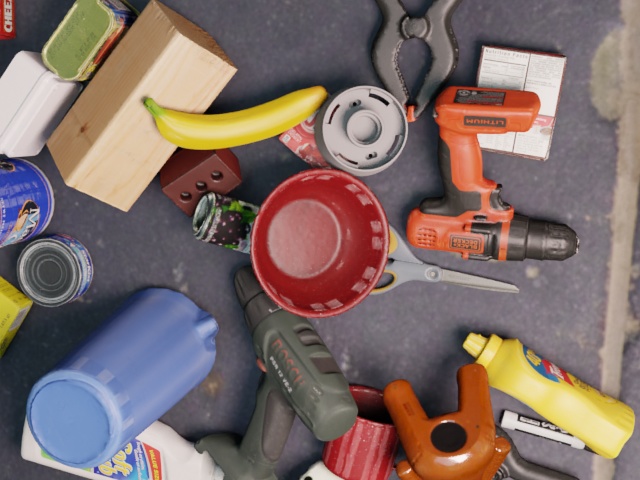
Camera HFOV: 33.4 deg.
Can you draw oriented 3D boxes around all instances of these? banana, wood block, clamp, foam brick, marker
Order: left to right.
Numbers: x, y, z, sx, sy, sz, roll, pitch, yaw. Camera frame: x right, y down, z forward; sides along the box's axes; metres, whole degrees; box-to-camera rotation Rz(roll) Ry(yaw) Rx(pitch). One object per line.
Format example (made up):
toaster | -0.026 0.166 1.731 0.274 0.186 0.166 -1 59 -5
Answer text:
wood block | -0.199 -0.147 1.176 0.206 0.090 0.091 -50 45 14
foam brick | -0.135 -0.074 1.200 0.078 0.051 0.053 -33 127 15
banana | -0.090 -0.129 1.147 0.197 0.070 0.037 -8 63 -14
clamp | 0.094 -0.235 1.144 0.164 0.036 0.210 11 103 10
clamp | 0.209 0.255 1.190 0.120 0.039 0.171 -39 91 18
marker | 0.262 0.215 1.184 0.121 0.020 0.020 16 101 9

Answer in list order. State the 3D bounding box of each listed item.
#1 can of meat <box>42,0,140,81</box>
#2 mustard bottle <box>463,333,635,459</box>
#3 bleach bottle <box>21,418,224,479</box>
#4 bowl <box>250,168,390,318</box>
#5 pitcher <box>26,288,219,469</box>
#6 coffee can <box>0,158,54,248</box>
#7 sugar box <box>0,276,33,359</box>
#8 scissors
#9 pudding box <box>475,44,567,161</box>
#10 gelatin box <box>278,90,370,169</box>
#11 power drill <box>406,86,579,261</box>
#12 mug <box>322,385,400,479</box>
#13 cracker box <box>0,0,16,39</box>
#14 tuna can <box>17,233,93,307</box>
can of meat | -0.255 -0.225 1.196 0.057 0.084 0.102 40 104 4
mustard bottle | 0.239 0.157 1.141 0.191 0.096 0.058 31 103 6
bleach bottle | -0.224 0.245 1.272 0.251 0.068 0.102 13 101 7
bowl | -0.008 0.001 1.157 0.161 0.055 0.162 -3 97 -22
pitcher | -0.223 0.154 1.165 0.145 0.242 0.149 23 110 9
coffee can | -0.382 -0.039 1.222 0.103 0.140 0.103 2 99 12
sugar box | -0.445 0.063 1.300 0.176 0.048 0.093 34 104 4
scissors | 0.117 0.018 1.188 0.202 0.016 0.096 -4 97 12
pudding box | 0.207 -0.146 1.133 0.090 0.039 0.113 11 99 11
gelatin box | 0.010 -0.111 1.184 0.089 0.030 0.073 44 104 2
power drill | 0.184 -0.062 1.111 0.184 0.057 0.188 5 121 10
mug | 0.061 0.223 1.195 0.117 0.093 0.081 15 106 3
cracker box | -0.465 -0.316 1.235 0.214 0.072 0.164 3 100 11
tuna can | -0.317 0.037 1.274 0.086 0.033 0.086 2 99 12
